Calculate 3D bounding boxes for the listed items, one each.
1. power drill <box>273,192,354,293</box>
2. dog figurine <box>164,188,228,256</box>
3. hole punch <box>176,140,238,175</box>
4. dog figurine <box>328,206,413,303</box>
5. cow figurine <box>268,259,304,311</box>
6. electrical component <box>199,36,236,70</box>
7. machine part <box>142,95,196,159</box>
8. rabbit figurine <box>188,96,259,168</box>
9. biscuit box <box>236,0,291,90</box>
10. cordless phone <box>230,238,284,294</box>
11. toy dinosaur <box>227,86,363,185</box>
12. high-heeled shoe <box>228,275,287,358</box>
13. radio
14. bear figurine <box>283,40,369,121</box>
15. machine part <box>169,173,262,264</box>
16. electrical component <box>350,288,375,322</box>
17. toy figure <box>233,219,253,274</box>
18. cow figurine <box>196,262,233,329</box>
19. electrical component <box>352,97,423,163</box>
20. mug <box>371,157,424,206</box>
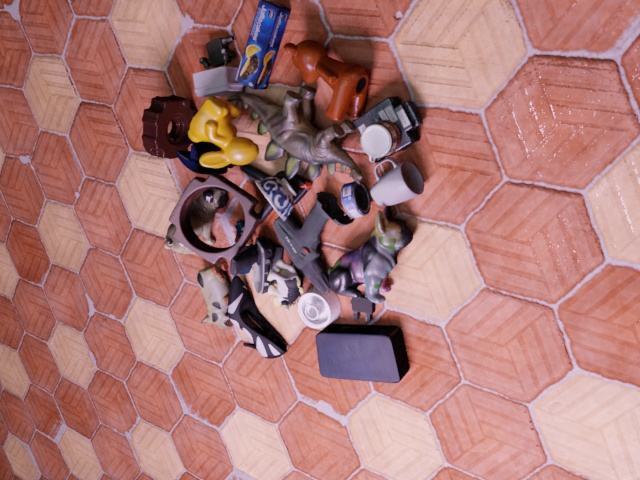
[{"bbox_3d":[-0.003,-0.004,1.353,0.232,0.086,0.207,49,130,12],"label":"power drill"},{"bbox_3d":[-0.346,-0.066,1.482,0.121,0.172,0.190,30,126,8],"label":"dog figurine"},{"bbox_3d":[-0.308,-0.220,1.436,0.092,0.142,0.116,-36,73,34],"label":"hole punch"},{"bbox_3d":[0.117,0.025,1.266,0.192,0.108,0.219,11,106,21],"label":"dog figurine"},{"bbox_3d":[-0.083,0.133,1.426,0.098,0.068,0.167,25,144,17],"label":"cow figurine"},{"bbox_3d":[-0.262,-0.475,1.377,0.102,0.045,0.078,0,106,31],"label":"electrical component"},{"bbox_3d":[-0.401,-0.301,1.441,0.056,0.179,0.179,19,113,23],"label":"machine part"},{"bbox_3d":[-0.234,-0.245,1.319,0.173,0.122,0.162,40,94,-3],"label":"rabbit figurine"},{"bbox_3d":[-0.137,-0.467,1.295,0.059,0.063,0.202,32,119,18],"label":"biscuit box"},{"bbox_3d":[-0.178,0.083,1.414,0.089,0.184,0.146,13,111,22],"label":"cordless phone"},{"bbox_3d":[-0.067,-0.264,1.292,0.472,0.105,0.198,44,127,25],"label":"toy dinosaur"},{"bbox_3d":[-0.174,0.220,1.519,0.145,0.086,0.248,-1,108,27],"label":"high-heeled shoe"},{"bbox_3d":[0.104,0.287,1.375,0.230,0.073,0.131,-4,101,30],"label":"radio"},{"bbox_3d":[0.008,-0.364,1.207,0.196,0.120,0.131,29,121,23],"label":"bear figurine"},{"bbox_3d":[-0.269,-0.056,1.398,0.201,0.087,0.201,33,100,0],"label":"machine part"},{"bbox_3d":[0.108,0.161,1.363,0.063,0.021,0.093,9,109,29],"label":"electrical component"},{"bbox_3d":[-0.213,0.016,1.491,0.064,0.058,0.154,12,108,26],"label":"toy figure"},{"bbox_3d":[-0.306,0.172,1.578,0.127,0.085,0.194,-16,99,27],"label":"cow figurine"},{"bbox_3d":[0.156,-0.248,1.189,0.134,0.058,0.115,-25,93,34],"label":"electrical component"},{"bbox_3d":[0.160,-0.127,1.205,0.109,0.081,0.107,46,133,-16],"label":"mug"}]
